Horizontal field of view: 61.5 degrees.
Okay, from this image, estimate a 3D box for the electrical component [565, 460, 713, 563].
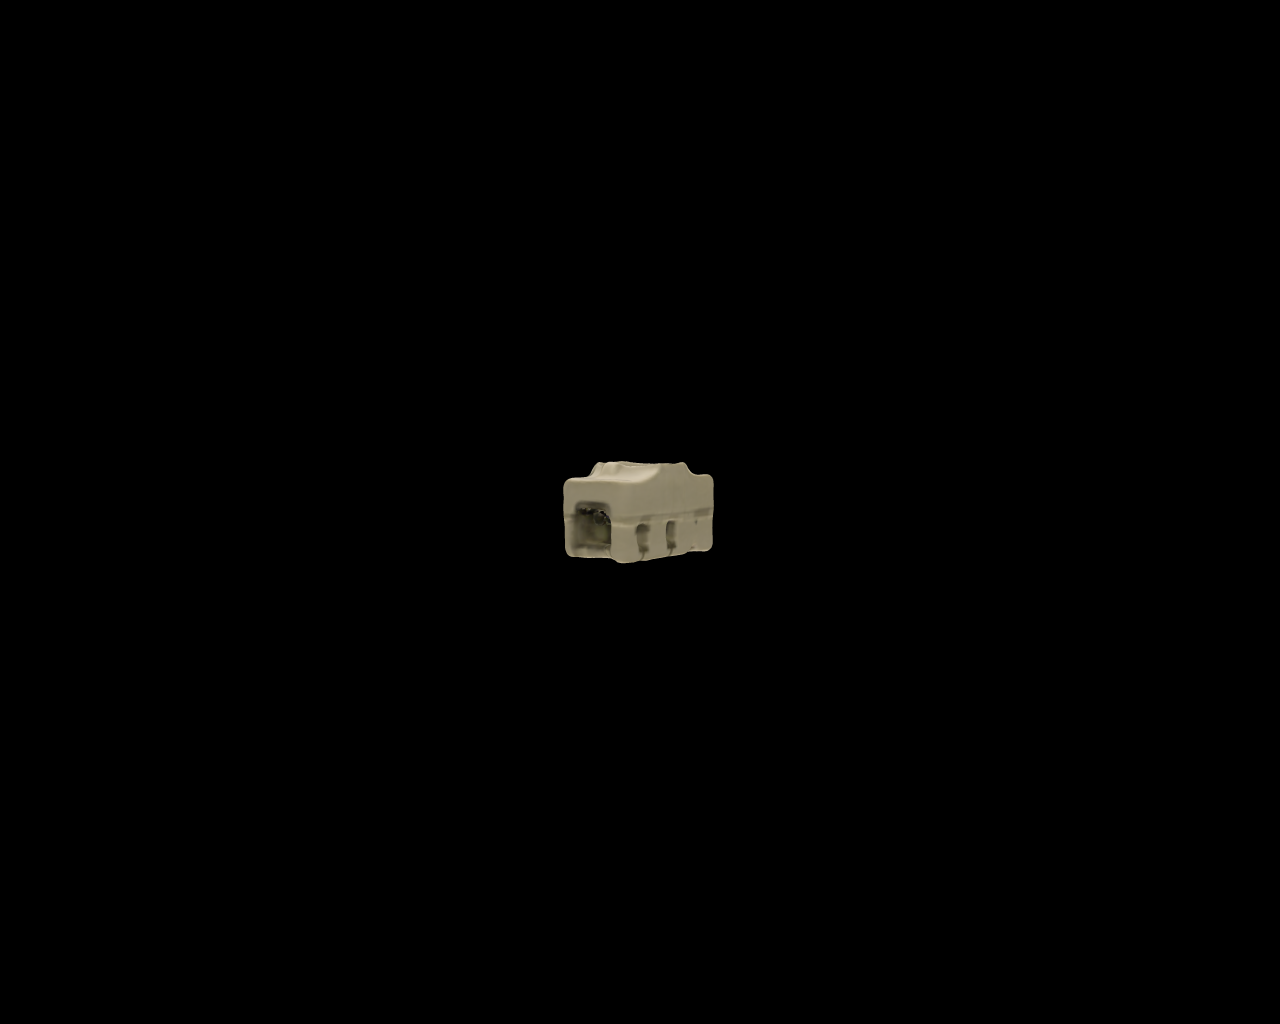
[{"bbox_3d":[0.001,-0.003,0.650,0.050,0.055,0.089,4,6,39],"label":"electrical component"}]
